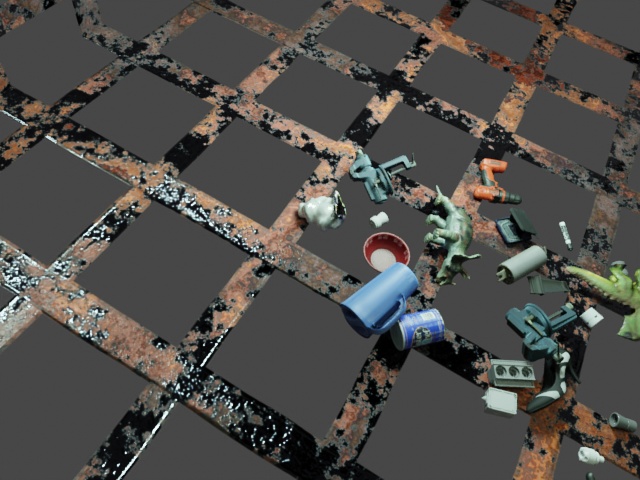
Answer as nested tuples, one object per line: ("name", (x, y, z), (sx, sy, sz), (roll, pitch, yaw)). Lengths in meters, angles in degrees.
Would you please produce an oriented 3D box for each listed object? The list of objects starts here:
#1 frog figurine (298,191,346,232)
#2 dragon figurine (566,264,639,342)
("frog figurine", (0.006, -0.091, 1.809), (0.158, 0.140, 0.121), (-17, -27, 23))
("dragon figurine", (1.039, 0.217, 1.743), (0.410, 0.248, 0.120), (5, -26, -4))
